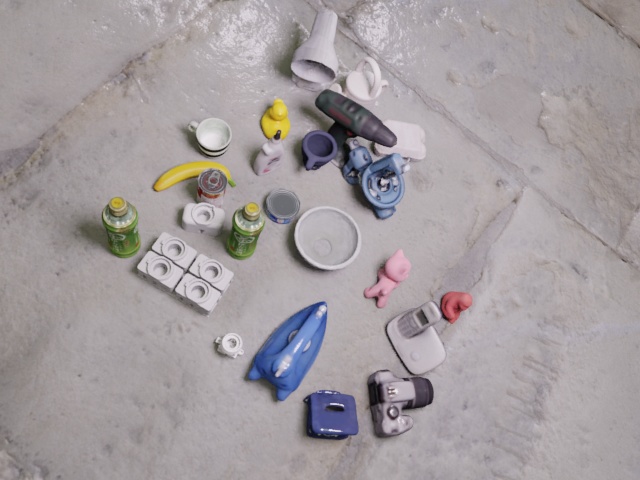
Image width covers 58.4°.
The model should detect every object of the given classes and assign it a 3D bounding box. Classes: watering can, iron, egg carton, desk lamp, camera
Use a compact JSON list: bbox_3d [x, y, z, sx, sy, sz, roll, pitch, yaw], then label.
[{"bbox_3d":[0.108,-0.402,1.528,0.101,0.194,0.173,46,64,6],"label":"watering can"},{"bbox_3d":[-0.042,0.217,1.260,0.118,0.141,0.259,35,64,1],"label":"iron"},{"bbox_3d":[0.219,-0.272,1.573,0.150,0.069,0.107,6,67,-13],"label":"egg carton"},{"bbox_3d":[-0.012,-0.490,1.520,0.118,0.213,0.203,14,65,-9],"label":"desk lamp"},{"bbox_3d":[0.189,0.362,1.286,0.137,0.100,0.143,-1,68,-16],"label":"camera"}]

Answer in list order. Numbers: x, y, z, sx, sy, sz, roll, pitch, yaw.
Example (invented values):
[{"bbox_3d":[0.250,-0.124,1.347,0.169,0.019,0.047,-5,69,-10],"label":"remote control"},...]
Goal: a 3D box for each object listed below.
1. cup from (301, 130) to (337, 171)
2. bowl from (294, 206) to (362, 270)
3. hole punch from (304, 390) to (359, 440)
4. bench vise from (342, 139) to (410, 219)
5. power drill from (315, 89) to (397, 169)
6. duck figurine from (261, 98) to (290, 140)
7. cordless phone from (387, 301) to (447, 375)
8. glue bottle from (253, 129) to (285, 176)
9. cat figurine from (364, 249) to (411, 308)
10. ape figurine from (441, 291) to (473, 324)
[{"bbox_3d":[-0.014,-0.211,1.470,0.092,0.095,0.118,27,64,-3],"label":"cup"},{"bbox_3d":[0.013,0.005,1.400,0.168,0.074,0.167,6,67,-13],"label":"bowl"},{"bbox_3d":[0.025,0.377,1.240,0.109,0.091,0.101,7,66,-12],"label":"hole punch"},{"bbox_3d":[0.136,-0.170,1.425,0.207,0.219,0.122,40,64,4],"label":"bench vise"},{"bbox_3d":[0.077,-0.271,1.457,0.229,0.208,0.076,40,64,3],"label":"power drill"},{"bbox_3d":[-0.110,-0.318,1.494,0.078,0.086,0.104,3,67,-14],"label":"duck figurine"},{"bbox_3d":[0.241,0.220,1.311,0.094,0.185,0.147,-26,77,-23],"label":"cordless phone"},{"bbox_3d":[-0.116,-0.220,1.403,0.078,0.173,0.037,-31,78,-24],"label":"glue bottle"},{"bbox_3d":[0.174,0.090,1.384,0.067,0.117,0.128,35,64,1],"label":"cat figurine"},{"bbox_3d":[0.345,0.158,1.417,0.078,0.092,0.076,-11,71,-19],"label":"ape figurine"}]
